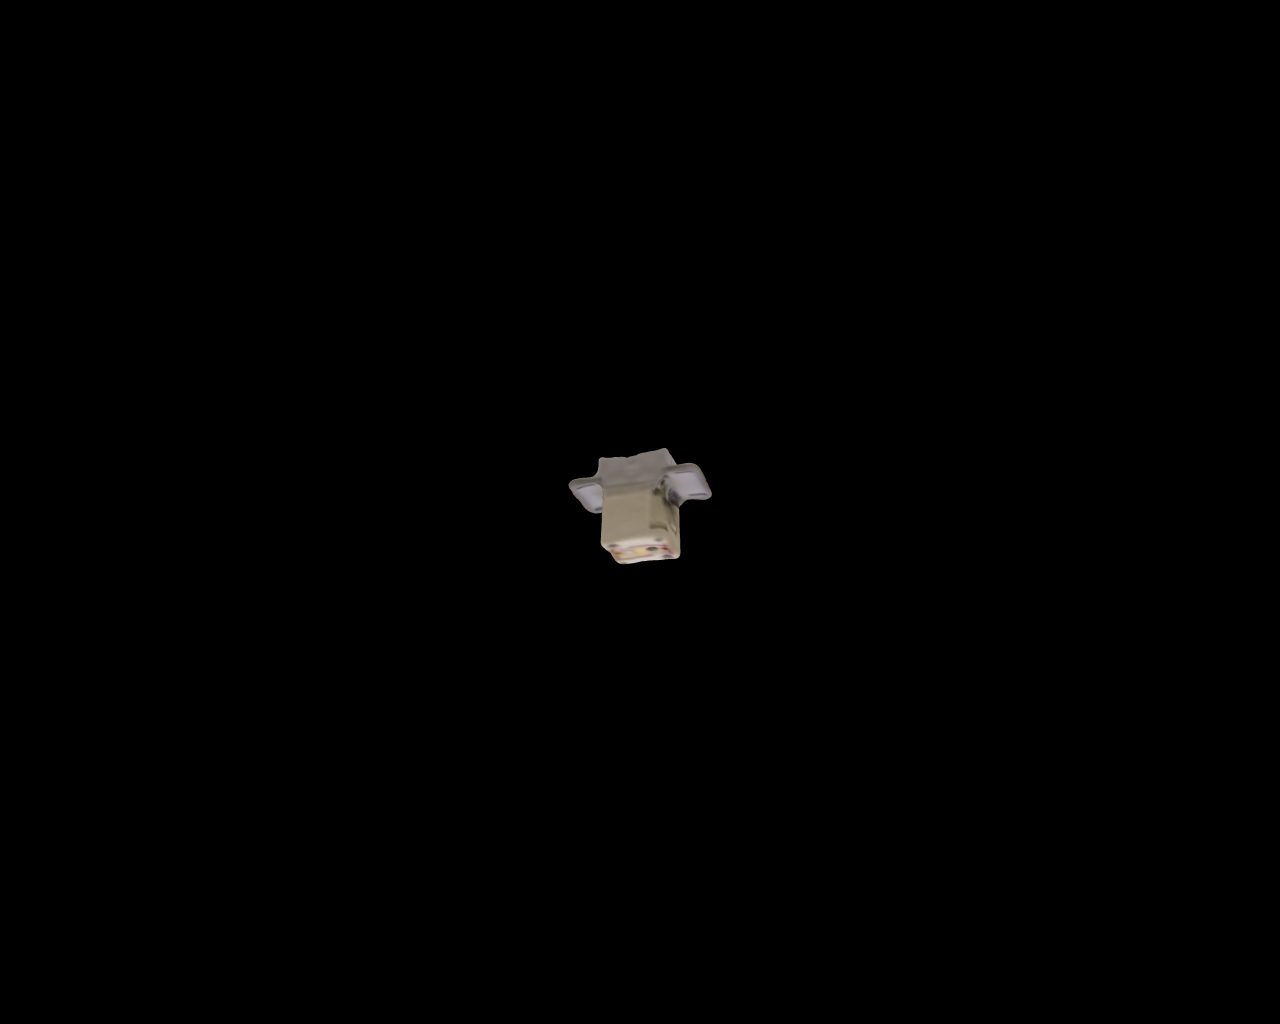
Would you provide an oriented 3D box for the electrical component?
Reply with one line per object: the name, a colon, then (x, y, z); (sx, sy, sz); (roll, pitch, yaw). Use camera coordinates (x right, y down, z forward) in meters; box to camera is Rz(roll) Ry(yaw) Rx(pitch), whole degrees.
electrical component: (0.001, -0.003, 0.650); (0.081, 0.064, 0.042); (-8, -28, 16)
